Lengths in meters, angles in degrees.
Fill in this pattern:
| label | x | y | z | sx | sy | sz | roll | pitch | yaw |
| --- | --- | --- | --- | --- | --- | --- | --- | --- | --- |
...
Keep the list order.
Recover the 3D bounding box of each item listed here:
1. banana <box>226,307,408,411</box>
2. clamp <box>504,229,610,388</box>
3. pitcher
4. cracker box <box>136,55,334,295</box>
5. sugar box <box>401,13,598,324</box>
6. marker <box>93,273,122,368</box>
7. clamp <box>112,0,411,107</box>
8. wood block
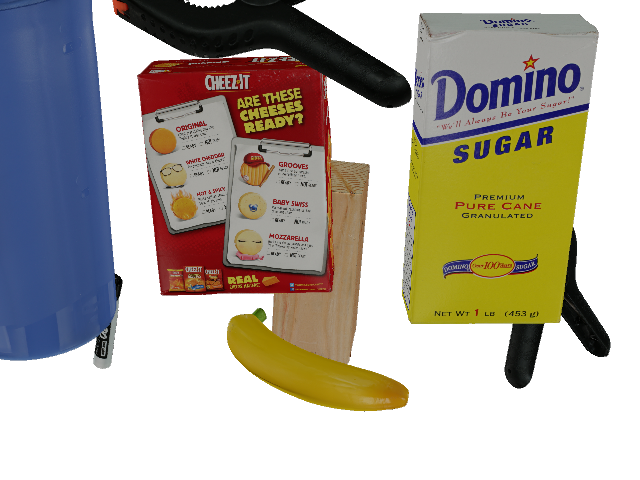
| label | x | y | z | sx | sy | sz | roll | pitch | yaw |
| --- | --- | --- | --- | --- | --- | --- | --- | --- | --- |
| banana | -0.019 | 0.094 | 0.850 | 0.069 | 0.037 | 0.198 | -25 | 33 | -31 |
| clamp | 0.185 | 0.039 | 0.906 | 0.120 | 0.171 | 0.039 | -24 | 8 | -40 |
| pitcher | -0.204 | -0.045 | 0.674 | 0.149 | 0.243 | 0.145 | -7 | 27 | -9 |
| cracker box | -0.072 | -0.059 | 0.983 | 0.164 | 0.214 | 0.072 | -1 | 22 | 4 |
| sugar box | 0.098 | -0.038 | 0.606 | 0.093 | 0.176 | 0.048 | -1 | 27 | -3 |
| marker | -0.219 | 0.083 | 1.098 | 0.020 | 0.121 | 0.020 | 10 | 36 | -8 |
| clamp | -0.034 | -0.149 | 0.699 | 0.210 | 0.164 | 0.036 | -2 | -38 | -1 |
| wood block | -0.001 | 0.022 | 1.172 | 0.090 | 0.206 | 0.090 | 7 | 25 | 5 |
